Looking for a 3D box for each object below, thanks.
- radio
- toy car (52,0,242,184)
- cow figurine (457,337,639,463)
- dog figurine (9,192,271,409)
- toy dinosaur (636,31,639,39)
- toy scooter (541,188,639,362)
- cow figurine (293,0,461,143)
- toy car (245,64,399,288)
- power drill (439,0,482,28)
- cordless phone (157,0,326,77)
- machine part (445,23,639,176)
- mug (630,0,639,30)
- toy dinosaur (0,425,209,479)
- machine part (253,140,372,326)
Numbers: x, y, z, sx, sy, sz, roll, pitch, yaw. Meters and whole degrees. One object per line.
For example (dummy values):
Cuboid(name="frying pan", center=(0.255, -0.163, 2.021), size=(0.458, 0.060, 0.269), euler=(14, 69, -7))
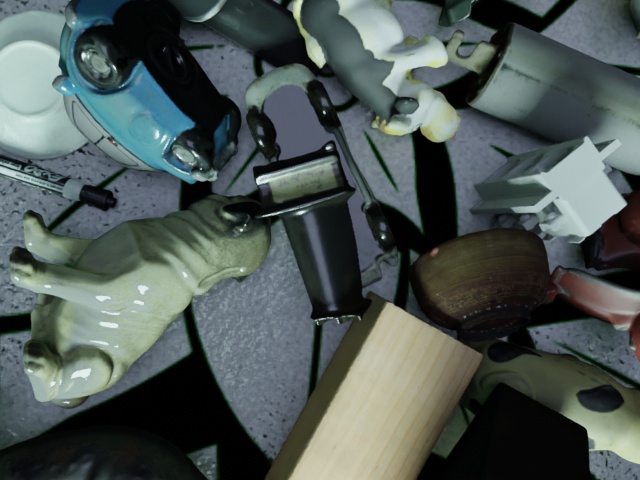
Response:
Cuboid(name="radio", center=(0.103, 0.229, 0.389), size=(0.073, 0.131, 0.229), euler=(27, 116, 13))
Cuboid(name="toy car", center=(-0.145, -0.112, 0.433), size=(0.103, 0.109, 0.161), euler=(-23, 119, 29))
Cuboid(name="cow figurine", center=(0.217, 0.136, 0.444), size=(0.195, 0.127, 0.085), euler=(16, 92, -2))
Cuboid(name="dog figurine", center=(-0.133, 0.050, 0.441), size=(0.190, 0.121, 0.172), euler=(-4, 124, -21))
Cuboid(name="toy dinosaur", center=(0.172, -0.387, 0.411), size=(0.105, 0.198, 0.471), euler=(-34, 89, -44))
Cuboid(name="toy scooter", center=(0.262, 0.022, 0.463), size=(0.135, 0.075, 0.184), euler=(9, 60, 21))
Cuboid(name="cow figurine", center=(0.051, -0.146, 0.454), size=(0.098, 0.068, 0.167), euler=(-31, 102, -6))
Cuboid(name="toy car", center=(0.001, -0.051, 0.463), size=(0.073, 0.056, 0.201), euler=(-25, 95, 2))
Cuboid(name="power drill", center=(0.109, -0.287, 0.409), size=(0.207, 0.232, 0.086), euler=(50, 45, -19))
Cuboid(name="cordless phone", center=(-0.054, -0.234, 0.459), size=(0.184, 0.089, 0.146), euler=(28, 87, -15))
Cuboid(name="machine part", center=(0.221, -0.121, 0.470), size=(0.243, 0.079, 0.079), euler=(21, 88, -4))
Cuboid(name="mug", center=(0.331, -0.209, 0.462), size=(0.081, 0.107, 0.109), euler=(-30, 95, -4))
Cuboid(name="toy dinosaur", center=(-0.184, 0.215, 0.425), size=(0.405, 0.131, 0.192), euler=(-1, 91, -10))
Cuboid(name="machine part", center=(-0.001, -0.001, 0.422), size=(0.084, 0.039, 0.138), euler=(-19, 93, -5))
